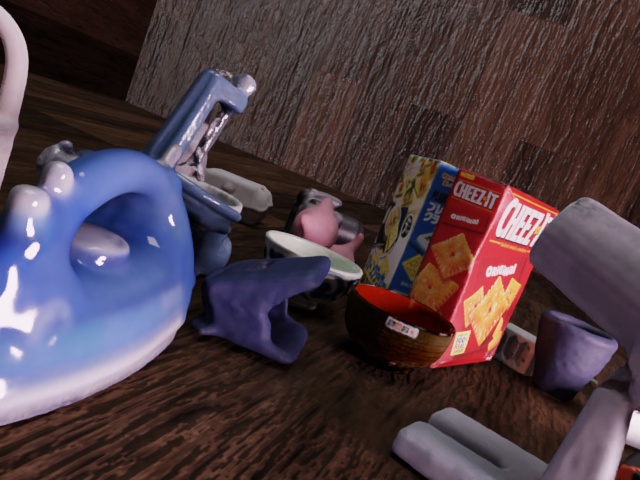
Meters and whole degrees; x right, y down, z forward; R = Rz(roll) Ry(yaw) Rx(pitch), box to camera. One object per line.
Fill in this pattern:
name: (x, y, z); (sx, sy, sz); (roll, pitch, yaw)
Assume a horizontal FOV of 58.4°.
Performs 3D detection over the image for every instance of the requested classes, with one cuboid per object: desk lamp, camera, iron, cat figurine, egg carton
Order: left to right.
iron: (-0.146, 0.005, 0.353); (0.118, 0.141, 0.258); (22, 9, 1)
egg carton: (-0.162, -0.082, 1.048); (0.150, 0.069, 0.107); (22, 9, 2)
cat figurine: (0.007, 0.003, 0.789); (0.128, 0.118, 0.067); (15, 11, -34)
camera: (0.017, -0.029, 1.049); (0.137, 0.101, 0.143); (19, 10, -18)
desk lamp: (0.182, 0.093, 0.363); (0.202, 0.213, 0.118); (27, 11, 32)

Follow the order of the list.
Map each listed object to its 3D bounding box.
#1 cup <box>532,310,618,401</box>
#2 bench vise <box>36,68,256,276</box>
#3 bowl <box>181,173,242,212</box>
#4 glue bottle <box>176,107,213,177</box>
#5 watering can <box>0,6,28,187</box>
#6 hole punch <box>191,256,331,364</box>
cup: (0.306, 0.146, 0.714); (0.091, 0.095, 0.118); (26, 10, 24)
bench vise: (-0.143, -0.070, 0.548); (0.121, 0.220, 0.208); (26, 10, 25)
bowl: (-0.188, -0.040, 0.727); (0.167, 0.075, 0.167); (21, 9, -3)
glue bottle: (-0.200, -0.126, 0.888); (0.037, 0.173, 0.078); (23, 9, 12)
watering can: (-0.273, -0.084, 0.410); (0.101, 0.194, 0.172); (15, 11, -36)
hole punch: (-0.048, 0.044, 0.505); (0.101, 0.091, 0.109); (22, 9, 3)
